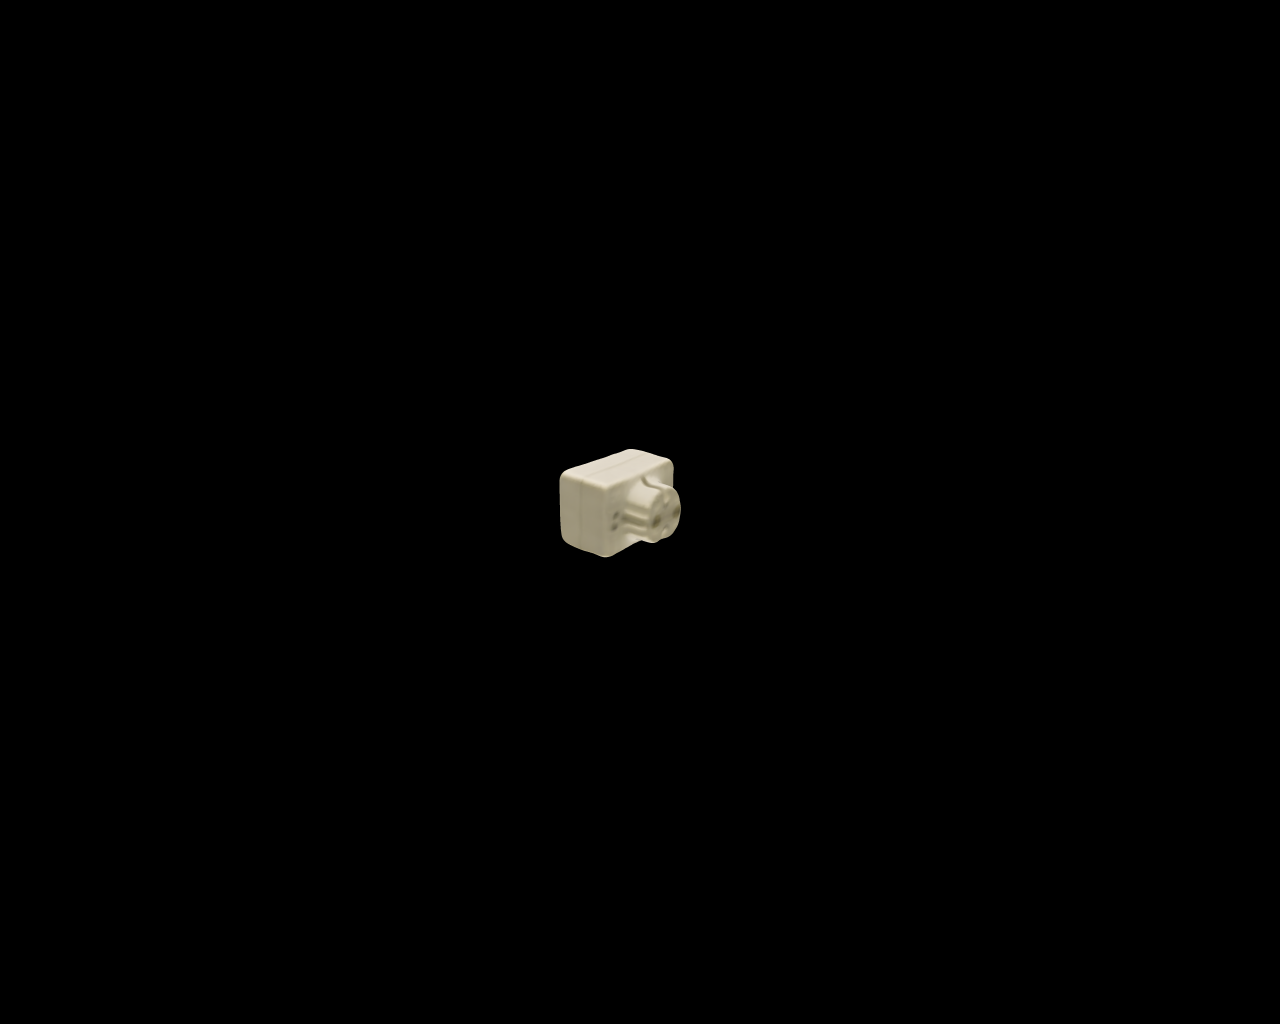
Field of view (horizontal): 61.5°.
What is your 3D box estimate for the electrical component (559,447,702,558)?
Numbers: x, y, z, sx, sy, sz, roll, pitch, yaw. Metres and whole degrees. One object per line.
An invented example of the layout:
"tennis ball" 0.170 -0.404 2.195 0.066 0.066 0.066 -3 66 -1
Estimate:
"electrical component" 0.001 -0.003 0.650 0.077 0.047 0.066 17 28 37
